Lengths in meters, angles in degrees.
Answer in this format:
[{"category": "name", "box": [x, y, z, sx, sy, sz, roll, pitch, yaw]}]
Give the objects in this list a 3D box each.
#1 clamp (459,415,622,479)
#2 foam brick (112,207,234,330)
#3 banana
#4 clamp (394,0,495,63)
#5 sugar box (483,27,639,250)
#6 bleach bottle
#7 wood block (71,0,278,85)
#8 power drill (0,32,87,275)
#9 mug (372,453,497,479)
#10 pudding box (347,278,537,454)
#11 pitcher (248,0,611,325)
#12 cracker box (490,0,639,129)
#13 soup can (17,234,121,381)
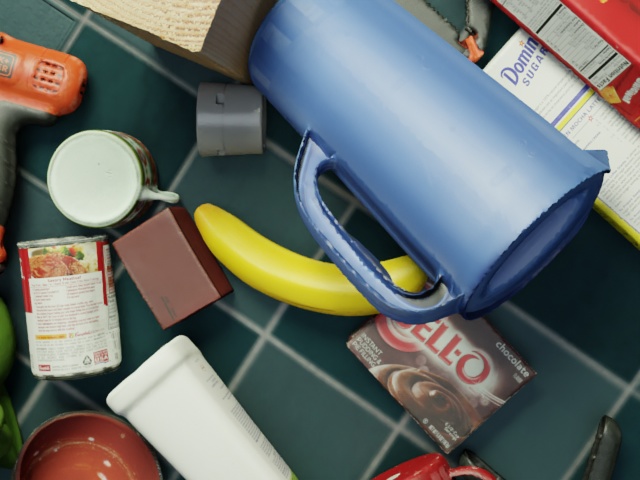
[{"category": "clamp", "box": [0.172, 0.218, 0.796, 0.120, 0.039, 0.171, -7, 95, 18]}, {"category": "foam brick", "box": [-0.110, 0.020, 0.802, 0.053, 0.051, 0.078, -30, 90, 7]}, {"category": "banana", "box": [-0.005, 0.018, 0.785, 0.198, 0.037, 0.069, 8, 70, 15]}, {"category": "clamp", "box": [0.061, -0.223, 0.778, 0.164, 0.036, 0.210, -17, 93, 6]}, {"category": "sugar box", "box": [0.199, -0.083, 0.771, 0.176, 0.048, 0.093, 43, 96, 5]}, {"category": "bleach bottle", "box": [-0.045, 0.184, 0.780, 0.068, 0.102, 0.251, -41, 90, 2]}, {"category": "wood block", "box": [-0.083, -0.169, 0.709, 0.090, 0.206, 0.091, 23, 95, 3]}, {"category": "power drill", "box": [-0.283, -0.072, 0.793, 0.184, 0.057, 0.187, 15, 90, -4]}, {"category": "mug", "box": [0.081, 0.204, 0.775, 0.117, 0.093, 0.081, -28, 86, 19]}, {"category": "pudding box", "box": [0.090, 0.086, 0.793, 0.090, 0.039, 0.113, -43, 89, 6]}, {"category": "pitcher", "box": [0.057, -0.066, 0.714, 0.243, 0.149, 0.145, 45, 118, 20]}, {"category": "cracker box", "box": [0.216, -0.193, 0.725, 0.214, 0.072, 0.164, 42, 75, 2]}, {"category": "soup can", "box": [-0.187, 0.049, 0.802, 0.068, 0.068, 0.102, -5, 94, 5]}]
